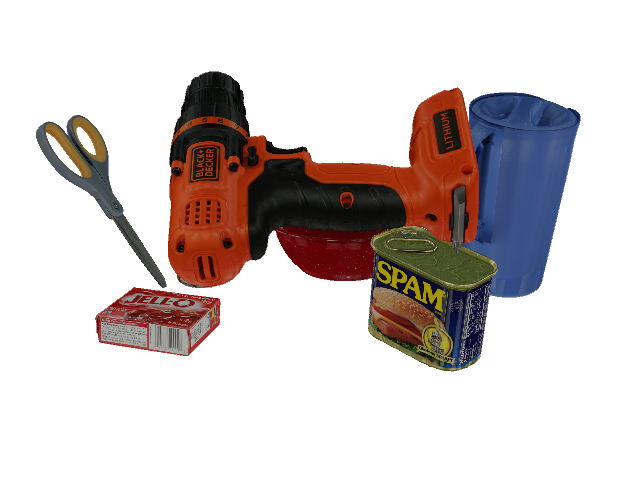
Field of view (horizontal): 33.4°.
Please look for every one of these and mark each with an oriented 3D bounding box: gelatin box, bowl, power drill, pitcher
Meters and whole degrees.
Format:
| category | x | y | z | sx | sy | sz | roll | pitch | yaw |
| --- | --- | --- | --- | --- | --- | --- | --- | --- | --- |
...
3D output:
| category | x | y | z | sx | sy | sz | roll | pitch | yaw |
| --- | --- | --- | --- | --- | --- | --- | --- | --- | --- |
| gelatin box | -0.143 | 0.070 | 0.947 | 0.089 | 0.030 | 0.073 | 7 | 19 | 16 |
| bowl | 0.026 | 0.003 | 1.108 | 0.162 | 0.055 | 0.162 | -1 | 16 | 0 |
| power drill | -0.001 | -0.050 | 0.664 | 0.187 | 0.057 | 0.184 | -5 | 44 | 2 |
| pitcher | 0.231 | -0.052 | 1.329 | 0.149 | 0.243 | 0.145 | 3 | 27 | 0 |

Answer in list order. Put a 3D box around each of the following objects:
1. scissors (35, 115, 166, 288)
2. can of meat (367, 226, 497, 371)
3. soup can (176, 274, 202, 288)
| category | x | y | z | sx | sy | sz | roll | pitch | yaw |
| --- | --- | --- | --- | --- | --- | --- | --- | --- | --- |
| scissors | -0.212 | -0.049 | 1.093 | 0.016 | 0.201 | 0.096 | -27 | 26 | 27 |
| can of meat | 0.086 | 0.047 | 0.854 | 0.102 | 0.084 | 0.057 | 26 | 36 | 37 |
| soup can | -0.146 | -0.002 | 1.313 | 0.068 | 0.102 | 0.068 | 0 | 26 | 0 |
